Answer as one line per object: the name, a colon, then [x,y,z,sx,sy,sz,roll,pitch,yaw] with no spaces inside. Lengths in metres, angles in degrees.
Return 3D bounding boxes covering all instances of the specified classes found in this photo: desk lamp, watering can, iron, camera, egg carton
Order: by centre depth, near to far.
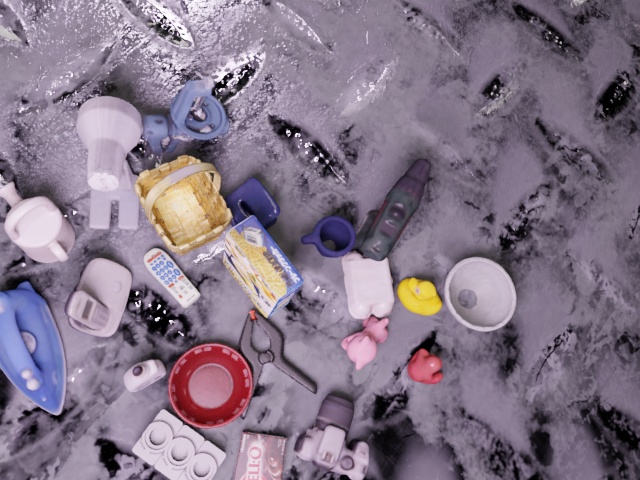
iron: [-0.538,0.198,1.039,0.119,0.141,0.258,-26,80,-18]
watering can: [-0.541,-0.032,1.079,0.173,0.194,0.101,27,70,-3]
camera: [0.037,0.384,1.126,0.143,0.100,0.137,22,70,-5]
desk lamp: [-0.411,-0.146,1.131,0.118,0.213,0.203,-1,74,-12]
egg carton: [0.104,0.096,1.244,0.107,0.069,0.150,-5,75,-13]

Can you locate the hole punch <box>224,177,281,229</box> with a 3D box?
hole punch: [-0.149,-0.063,1.227,0.101,0.091,0.108,-36,83,-19]

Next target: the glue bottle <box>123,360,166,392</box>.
glue bottle: [-0.326,0.245,1.052,0.078,0.173,0.037,-27,80,-18]

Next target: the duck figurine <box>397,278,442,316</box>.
duck figurine: [0.227,0.119,1.254,0.104,0.086,0.077,35,70,0]

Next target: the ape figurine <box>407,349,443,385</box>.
ape figurine: [0.228,0.266,1.207,0.076,0.092,0.078,-10,76,-14]

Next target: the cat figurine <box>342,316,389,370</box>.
cat figurine: [0.097,0.209,1.183,0.067,0.117,0.128,45,70,4]

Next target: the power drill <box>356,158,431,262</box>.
power drill: [0.147,-0.048,1.223,0.075,0.208,0.230,30,70,-1]

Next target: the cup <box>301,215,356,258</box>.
cup: [0.011,0.004,1.238,0.118,0.095,0.091,-7,75,-14]

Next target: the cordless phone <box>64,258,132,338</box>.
cordless phone: [-0.420,0.099,1.070,0.094,0.185,0.147,12,71,-8]

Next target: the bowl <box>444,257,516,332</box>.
bowl: [0.347,0.126,1.283,0.167,0.074,0.167,3,73,-11]

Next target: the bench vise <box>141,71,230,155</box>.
bench vise: [-0.283,-0.253,1.187,0.208,0.219,0.121,-34,82,-19]
